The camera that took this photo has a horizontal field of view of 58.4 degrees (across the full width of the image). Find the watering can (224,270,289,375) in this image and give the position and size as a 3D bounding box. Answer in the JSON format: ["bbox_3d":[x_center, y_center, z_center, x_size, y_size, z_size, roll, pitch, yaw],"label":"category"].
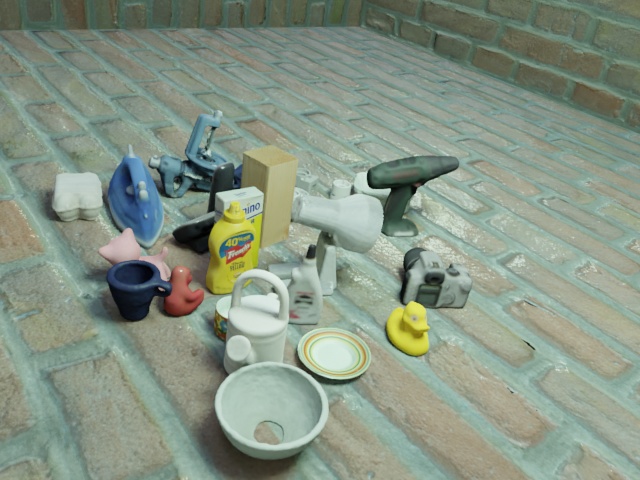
[{"bbox_3d":[-0.101,0.138,0.931,0.101,0.194,0.172,3,32,-10],"label":"watering can"}]

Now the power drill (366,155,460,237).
[{"bbox_3d":[0.219,-0.115,1.421,0.230,0.208,0.075,-1,33,-17],"label":"power drill"}]

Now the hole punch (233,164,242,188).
[{"bbox_3d":[-0.178,-0.185,1.537,0.101,0.091,0.109,18,32,13],"label":"hole punch"}]

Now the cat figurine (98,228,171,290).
[{"bbox_3d":[-0.355,0.034,1.103,0.128,0.118,0.067,2,32,-12],"label":"cat figurine"}]

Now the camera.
[{"bbox_3d":[0.241,0.068,1.232,0.143,0.101,0.136,4,32,-10],"label":"camera"}]

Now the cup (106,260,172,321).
[{"bbox_3d":[-0.320,0.099,1.029,0.117,0.095,0.092,14,31,7],"label":"cup"}]

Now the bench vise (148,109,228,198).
[{"bbox_3d":[-0.309,-0.211,1.419,0.208,0.220,0.121,-17,40,-37],"label":"bench vise"}]

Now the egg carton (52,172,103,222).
[{"bbox_3d":[-0.557,-0.103,1.317,0.107,0.069,0.150,-4,34,-22],"label":"egg carton"}]

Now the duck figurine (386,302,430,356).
[{"bbox_3d":[0.172,0.155,1.085,0.078,0.086,0.104,-6,34,-24],"label":"duck figurine"}]

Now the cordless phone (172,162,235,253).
[{"bbox_3d":[-0.246,-0.079,1.254,0.094,0.185,0.148,27,35,26],"label":"cordless phone"}]

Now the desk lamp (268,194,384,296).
[{"bbox_3d":[0.011,0.004,1.163,0.204,0.213,0.117,-3,33,-19],"label":"desk lamp"}]

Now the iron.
[{"bbox_3d":[-0.410,-0.106,1.294,0.119,0.141,0.257,-7,35,-25],"label":"iron"}]

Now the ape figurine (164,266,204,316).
[{"bbox_3d":[-0.258,0.089,1.066,0.077,0.092,0.076,26,35,26],"label":"ape figurine"}]

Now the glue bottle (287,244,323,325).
[{"bbox_3d":[-0.027,0.081,1.065,0.078,0.173,0.037,3,32,-11],"label":"glue bottle"}]

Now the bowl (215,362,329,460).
[{"bbox_3d":[-0.073,0.264,0.848,0.167,0.075,0.167,7,31,-4],"label":"bowl"}]
